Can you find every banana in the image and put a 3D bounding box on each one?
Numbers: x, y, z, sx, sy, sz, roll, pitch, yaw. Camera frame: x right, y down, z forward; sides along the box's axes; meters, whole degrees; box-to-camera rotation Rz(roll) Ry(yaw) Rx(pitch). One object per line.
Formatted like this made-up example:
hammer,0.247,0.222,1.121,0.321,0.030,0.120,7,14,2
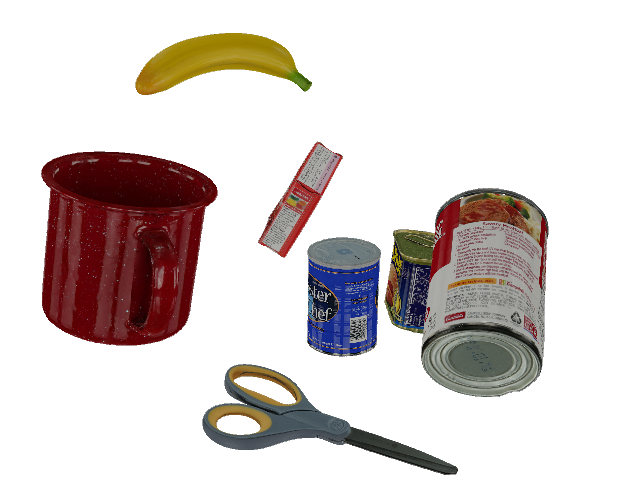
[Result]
banana,-0.103,-0.182,1.091,0.197,0.070,0.037,-8,-40,-30

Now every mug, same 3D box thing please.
mug,-0.101,0.009,0.570,0.093,0.081,0.117,-2,24,-31

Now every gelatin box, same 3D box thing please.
gelatin box,-0.018,-0.038,0.941,0.030,0.073,0.089,30,31,-4

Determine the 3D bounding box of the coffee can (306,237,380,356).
coffee can,0.032,0.079,1.514,0.103,0.140,0.103,1,22,0

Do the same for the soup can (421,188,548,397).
soup can,0.096,0.030,0.613,0.068,0.102,0.068,7,-40,6

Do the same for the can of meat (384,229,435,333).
can of meat,0.103,0.043,1.148,0.057,0.084,0.102,6,17,-5

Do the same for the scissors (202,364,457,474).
scissors,-0.005,0.152,0.812,0.202,0.016,0.096,26,40,31
